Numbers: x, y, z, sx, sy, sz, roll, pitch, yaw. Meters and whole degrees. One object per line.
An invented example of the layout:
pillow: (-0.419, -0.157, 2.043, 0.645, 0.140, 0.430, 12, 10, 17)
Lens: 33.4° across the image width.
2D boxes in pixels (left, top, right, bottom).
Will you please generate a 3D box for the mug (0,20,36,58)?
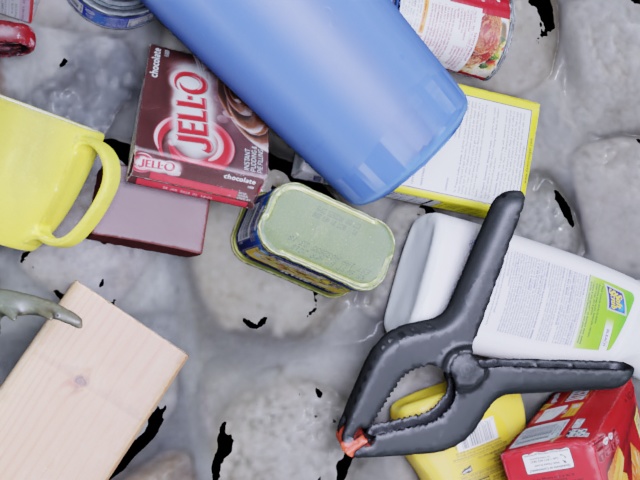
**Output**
mug: (-0.248, -0.135, 0.706, 0.117, 0.082, 0.093, -2, 87, -15)

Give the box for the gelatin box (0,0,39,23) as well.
gelatin box: (-0.197, -0.194, 0.719, 0.030, 0.089, 0.073, 17, 82, -14)

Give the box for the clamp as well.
clamp: (0.097, 0.075, 0.742, 0.210, 0.036, 0.164, -28, 100, -3)

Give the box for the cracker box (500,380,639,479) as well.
cracker box: (0.209, 0.223, 0.764, 0.072, 0.164, 0.214, -16, 90, 26)

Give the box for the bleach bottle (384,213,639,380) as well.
bleach bottle: (0.181, 0.060, 0.819, 0.250, 0.068, 0.102, 18, 85, -16)

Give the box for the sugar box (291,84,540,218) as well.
sugar box: (0.072, -0.076, 0.807, 0.176, 0.048, 0.093, 12, 83, -10)

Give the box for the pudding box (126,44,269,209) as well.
pudding box: (-0.083, -0.079, 0.740, 0.090, 0.039, 0.113, 13, 44, -15)

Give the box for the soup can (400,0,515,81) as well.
soup can: (0.086, -0.164, 0.804, 0.102, 0.069, 0.068, 11, 84, -14)

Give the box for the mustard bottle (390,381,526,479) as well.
mustard bottle: (0.124, 0.200, 0.796, 0.096, 0.058, 0.191, -17, 91, -16)

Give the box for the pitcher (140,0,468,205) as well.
pitcher: (-0.011, -0.150, 0.709, 0.149, 0.145, 0.243, -40, 100, 21)

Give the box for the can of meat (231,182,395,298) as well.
can of meat: (-0.005, 0.001, 0.761, 0.102, 0.084, 0.057, 24, 80, -12)

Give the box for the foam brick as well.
foam brick: (-0.120, -0.020, 0.749, 0.078, 0.051, 0.053, 11, 83, -14)

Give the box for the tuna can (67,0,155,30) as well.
tuna can: (-0.143, -0.196, 0.762, 0.086, 0.034, 0.086, 1, 86, -15)

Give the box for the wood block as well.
wood block: (-0.184, 0.137, 0.703, 0.090, 0.090, 0.206, 35, 79, -9)
